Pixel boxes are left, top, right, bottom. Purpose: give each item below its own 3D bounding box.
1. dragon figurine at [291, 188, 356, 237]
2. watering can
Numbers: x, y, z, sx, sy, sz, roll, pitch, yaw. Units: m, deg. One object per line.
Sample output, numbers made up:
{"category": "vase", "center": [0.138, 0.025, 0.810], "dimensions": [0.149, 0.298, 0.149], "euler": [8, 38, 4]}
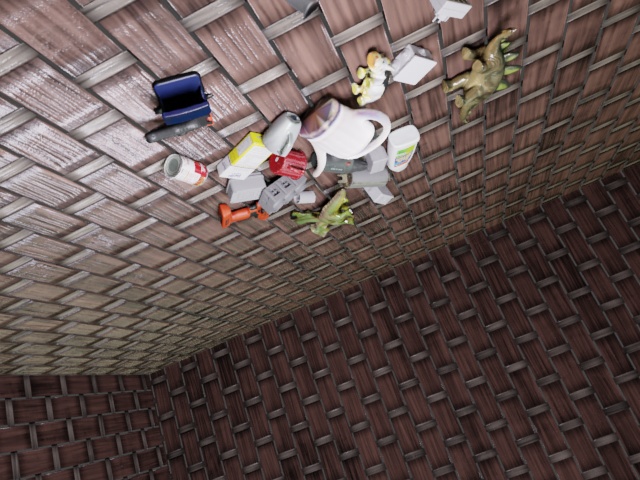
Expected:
{"category": "dragon figurine", "center": [0.006, -0.100, 1.982], "dimensions": [0.242, 0.124, 0.404], "euler": [-14, -21, 4]}
{"category": "watering can", "center": [0.032, -0.281, 1.446], "dimensions": [0.222, 0.106, 0.343], "euler": [25, -35, -35]}
